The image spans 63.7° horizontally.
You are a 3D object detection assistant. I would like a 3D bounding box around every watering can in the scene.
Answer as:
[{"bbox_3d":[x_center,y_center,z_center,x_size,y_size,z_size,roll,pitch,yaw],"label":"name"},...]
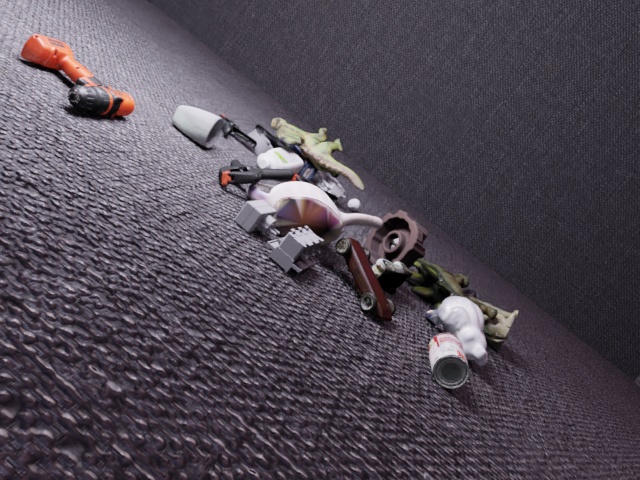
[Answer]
[{"bbox_3d":[0.004,-0.058,1.157,0.347,0.103,0.228,15,18,-12],"label":"watering can"}]

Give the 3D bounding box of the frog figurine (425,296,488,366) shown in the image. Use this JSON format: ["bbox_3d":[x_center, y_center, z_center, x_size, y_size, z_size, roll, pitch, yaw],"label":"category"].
[{"bbox_3d":[0.339,0.205,1.189,0.135,0.123,0.161,53,-5,-24],"label":"frog figurine"}]

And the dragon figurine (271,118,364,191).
[{"bbox_3d":[-0.038,-0.289,1.649,0.242,0.120,0.418,9,27,-38],"label":"dragon figurine"}]
